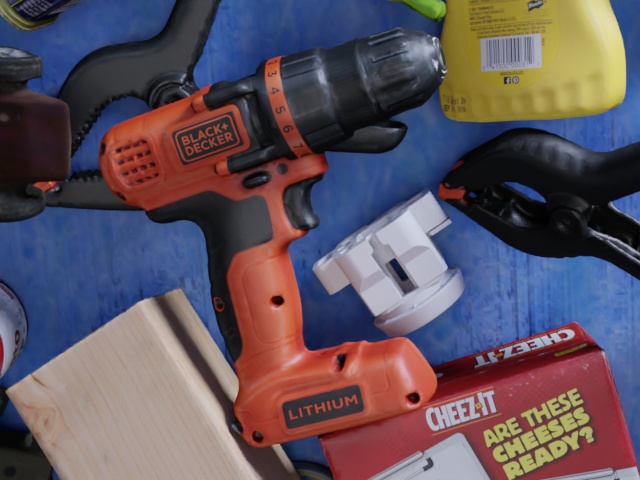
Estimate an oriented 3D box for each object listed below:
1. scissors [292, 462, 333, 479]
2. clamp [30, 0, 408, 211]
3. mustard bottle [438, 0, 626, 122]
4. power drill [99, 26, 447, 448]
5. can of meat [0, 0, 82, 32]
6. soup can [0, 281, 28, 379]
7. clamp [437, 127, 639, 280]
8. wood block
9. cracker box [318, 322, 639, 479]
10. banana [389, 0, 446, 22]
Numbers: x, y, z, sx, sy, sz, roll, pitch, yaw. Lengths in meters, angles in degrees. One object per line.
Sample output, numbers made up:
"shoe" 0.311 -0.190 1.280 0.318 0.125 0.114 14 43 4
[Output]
"scissors" -0.072 0.159 0.650 0.201 0.016 0.096 22 100 -2
"clamp" -0.067 -0.071 0.590 0.210 0.036 0.164 -37 99 10
"mustard bottle" 0.104 -0.159 0.551 0.096 0.058 0.191 2 104 33
"power drill" -0.004 0.001 0.544 0.185 0.057 0.187 -17 96 18
"can of meat" -0.138 -0.172 0.548 0.084 0.057 0.102 -23 101 23
"soup can" -0.207 0.061 0.587 0.068 0.102 0.068 0 102 0
"clamp" 0.139 -0.026 0.546 0.172 0.039 0.120 19 134 28
"wood block" -0.068 0.140 0.590 0.091 0.090 0.206 -33 88 7
"cracker box" 0.109 0.175 0.623 0.164 0.072 0.214 -18 100 4
"banana" 0.036 -0.210 0.551 0.070 0.037 0.198 2 97 25
